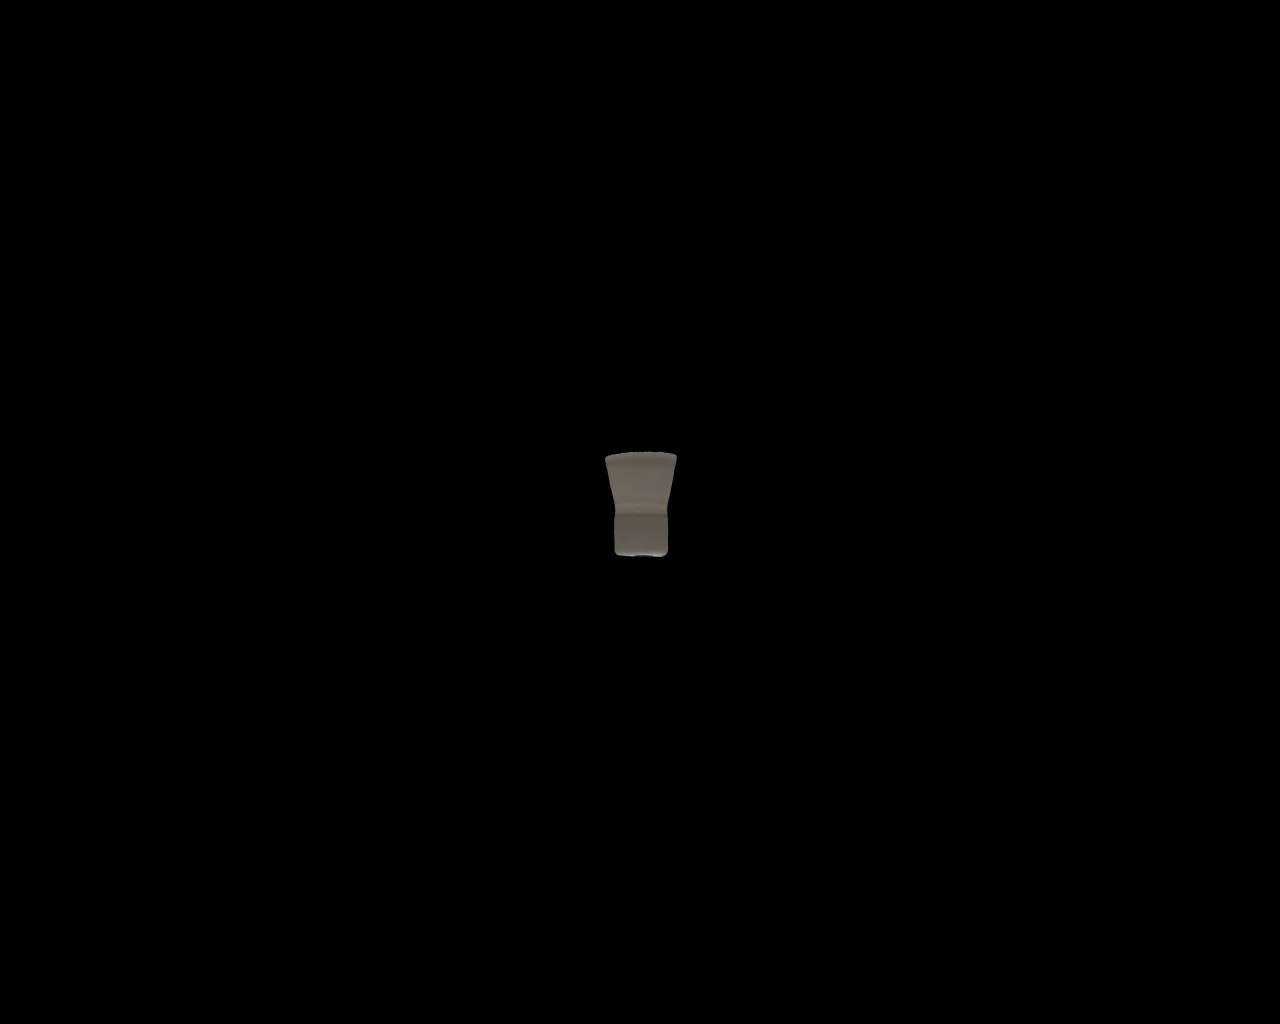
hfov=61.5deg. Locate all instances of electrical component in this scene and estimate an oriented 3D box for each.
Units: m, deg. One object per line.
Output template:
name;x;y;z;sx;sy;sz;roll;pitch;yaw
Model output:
electrical component;0.001;-0.003;0.650;0.044;0.065;0.044;0;-3;0
